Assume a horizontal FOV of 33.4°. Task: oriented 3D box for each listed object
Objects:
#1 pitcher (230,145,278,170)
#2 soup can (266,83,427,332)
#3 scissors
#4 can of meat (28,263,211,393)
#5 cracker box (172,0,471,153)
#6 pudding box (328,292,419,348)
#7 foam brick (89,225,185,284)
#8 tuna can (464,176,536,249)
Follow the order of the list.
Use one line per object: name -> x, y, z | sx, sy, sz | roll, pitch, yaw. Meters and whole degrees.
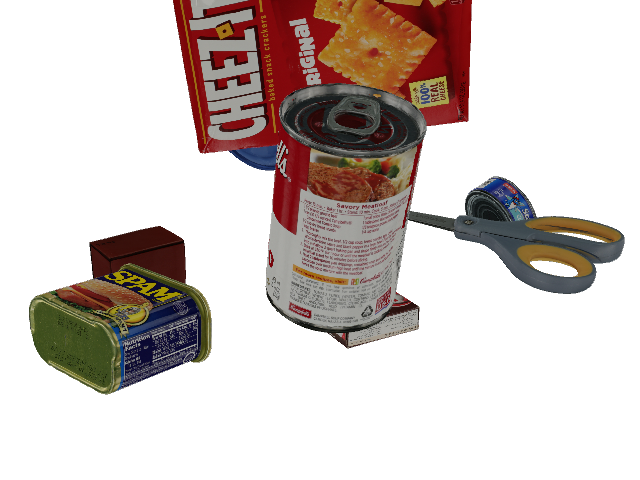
pitcher -> 0.011, -0.167, 1.068 | 0.145, 0.149, 0.242 | 15, 36, 38
soup can -> 0.010, -0.015, 0.513 | 0.068, 0.102, 0.068 | 5, 34, -3
scissors -> 0.109, 0.002, 0.749 | 0.202, 0.016, 0.096 | 5, 30, 11
can of meat -> -0.141, 0.061, 0.746 | 0.102, 0.057, 0.083 | 18, 25, 38
cracker box -> 0.003, -0.155, 0.789 | 0.213, 0.164, 0.072 | -8, 45, -3
pudding box -> 0.059, 0.096, 1.391 | 0.113, 0.039, 0.090 | -14, 24, -26
foam brick -> -0.175, 0.024, 1.023 | 0.078, 0.051, 0.053 | -15, 25, -29
tuna can -> 0.205, -0.028, 1.219 | 0.033, 0.086, 0.086 | -31, 13, -23
